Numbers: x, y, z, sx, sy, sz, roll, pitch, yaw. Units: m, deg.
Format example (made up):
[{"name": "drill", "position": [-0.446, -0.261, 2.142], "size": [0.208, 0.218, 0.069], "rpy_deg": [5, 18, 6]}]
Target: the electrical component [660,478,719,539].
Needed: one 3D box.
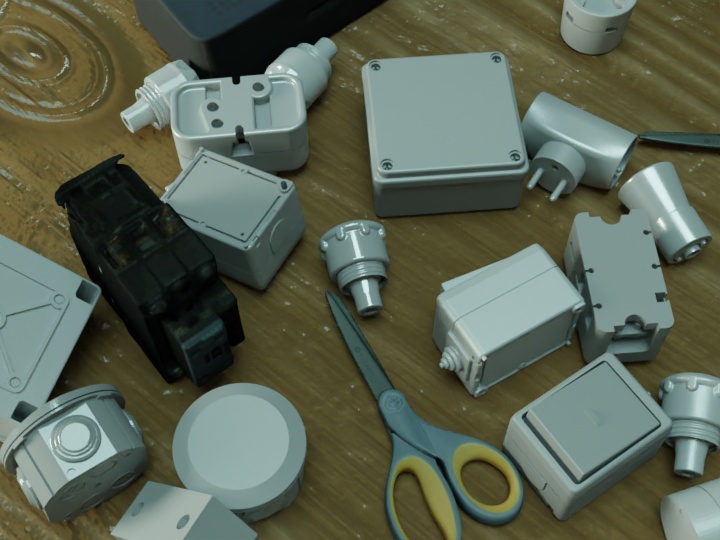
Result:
[{"name": "electrical component", "position": [0.205, 0.193, 0.614], "size": [0.074, 0.052, 0.138], "rpy_deg": [-16, 61, -8]}]

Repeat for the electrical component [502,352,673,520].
[{"name": "electrical component", "position": [0.145, 0.098, 0.666], "size": [0.096, 0.061, 0.061], "rpy_deg": [-31, 64, -16]}]

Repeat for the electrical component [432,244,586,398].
[{"name": "electrical component", "position": [0.088, 0.033, 0.703], "size": [0.096, 0.061, 0.061], "rpy_deg": [-27, 63, -15]}]

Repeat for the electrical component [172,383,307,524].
[{"name": "electrical component", "position": [-0.072, 0.115, 0.662], "size": [0.080, 0.051, 0.080], "rpy_deg": [0, 60, 0]}]

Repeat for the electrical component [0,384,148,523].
[{"name": "electrical component", "position": [-0.171, 0.110, 0.650], "size": [0.080, 0.080, 0.051], "rpy_deg": [-32, 69, -17]}]

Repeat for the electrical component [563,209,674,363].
[{"name": "electrical component", "position": [0.170, 0.013, 0.718], "size": [0.050, 0.055, 0.089], "rpy_deg": [-4, 60, -2]}]

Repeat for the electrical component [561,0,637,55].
[{"name": "electrical component", "position": [0.187, -0.204, 0.850], "size": [0.055, 0.047, 0.055], "rpy_deg": [0, 60, 0]}]

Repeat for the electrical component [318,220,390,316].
[{"name": "electrical component", "position": [0.000, 0.000, 0.734], "size": [0.048, 0.048, 0.062], "rpy_deg": [-12, 67, -7]}]

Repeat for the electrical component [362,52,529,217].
[{"name": "electrical component", "position": [0.059, -0.099, 0.784], "size": [0.109, 0.056, 0.108], "rpy_deg": [-4, 60, -2]}]

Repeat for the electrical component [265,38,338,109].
[{"name": "electrical component", "position": [-0.042, -0.153, 0.823], "size": [0.043, 0.043, 0.062], "rpy_deg": [32, 63, 17]}]

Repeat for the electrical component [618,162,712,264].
[{"name": "electrical component", "position": [0.217, -0.038, 0.757], "size": [0.044, 0.044, 0.065], "rpy_deg": [-22, 67, -12]}]

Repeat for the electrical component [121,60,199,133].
[{"name": "electrical component", "position": [-0.149, -0.126, 0.808], "size": [0.062, 0.043, 0.043], "rpy_deg": [-35, 66, -17]}]

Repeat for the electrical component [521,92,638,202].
[{"name": "electrical component", "position": [0.149, -0.082, 0.781], "size": [0.077, 0.043, 0.079], "rpy_deg": [29, 64, 16]}]

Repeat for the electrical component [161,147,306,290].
[{"name": "electrical component", "position": [-0.094, -0.036, 0.749], "size": [0.096, 0.061, 0.061], "rpy_deg": [22, 62, 22]}]

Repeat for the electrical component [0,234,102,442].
[{"name": "electrical component", "position": [-0.238, 0.038, 0.681], "size": [0.109, 0.056, 0.108], "rpy_deg": [30, 60, -17]}]

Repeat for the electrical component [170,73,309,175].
[{"name": "electrical component", "position": [-0.086, -0.102, 0.784], "size": [0.095, 0.059, 0.053], "rpy_deg": [-5, 60, -3]}]

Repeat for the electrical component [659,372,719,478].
[{"name": "electrical component", "position": [0.210, 0.098, 0.676], "size": [0.048, 0.048, 0.062], "rpy_deg": [12, 68, 7]}]
